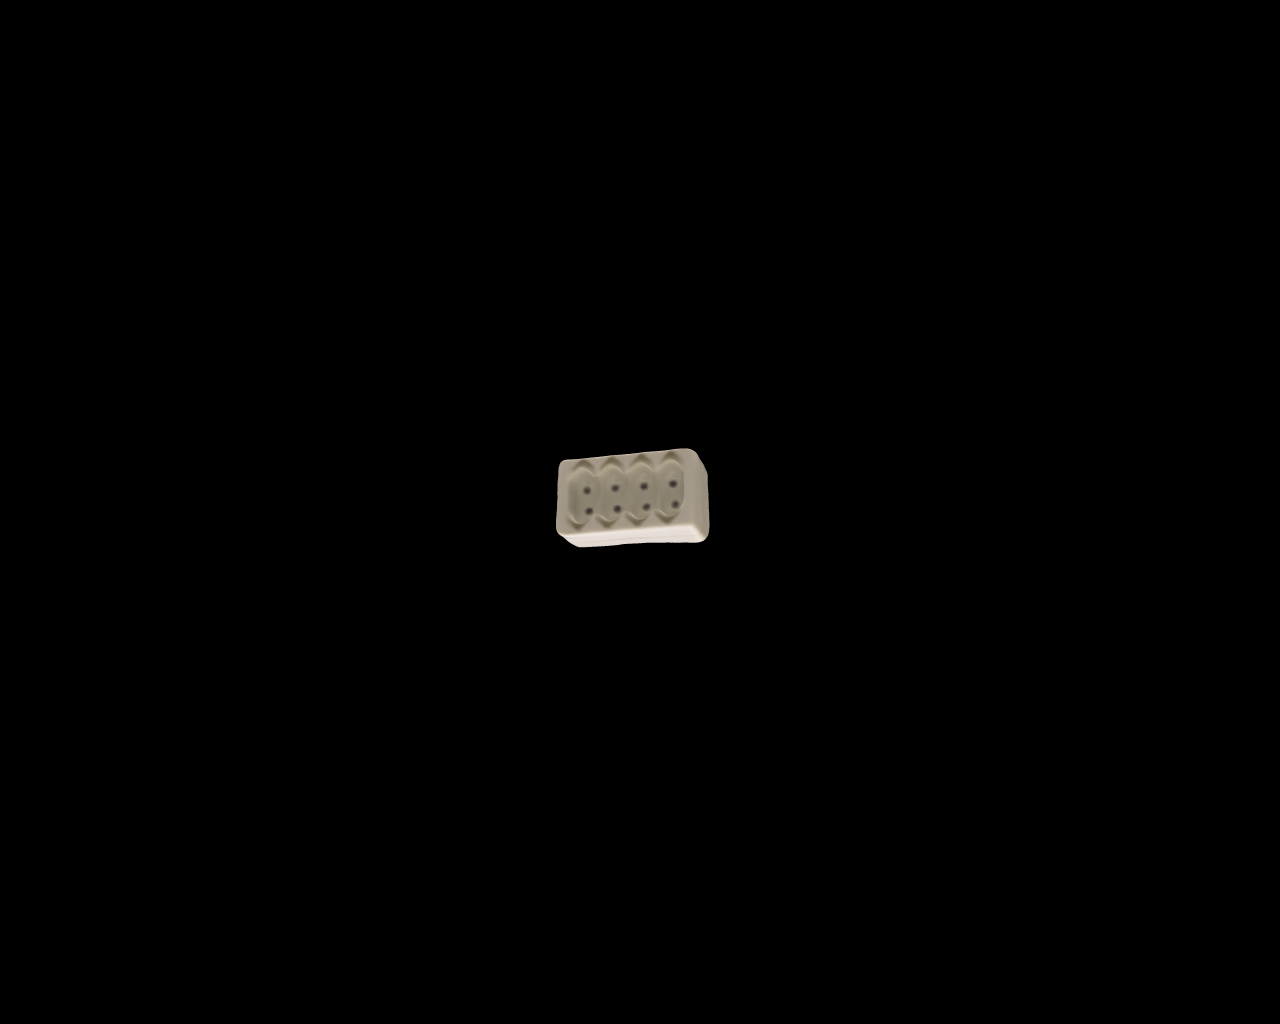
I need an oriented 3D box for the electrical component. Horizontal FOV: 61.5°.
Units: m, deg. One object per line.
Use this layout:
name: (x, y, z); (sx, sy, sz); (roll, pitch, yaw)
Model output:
electrical component: (0.001, -0.003, 0.650); (0.083, 0.047, 0.075); (-4, -15, 14)
